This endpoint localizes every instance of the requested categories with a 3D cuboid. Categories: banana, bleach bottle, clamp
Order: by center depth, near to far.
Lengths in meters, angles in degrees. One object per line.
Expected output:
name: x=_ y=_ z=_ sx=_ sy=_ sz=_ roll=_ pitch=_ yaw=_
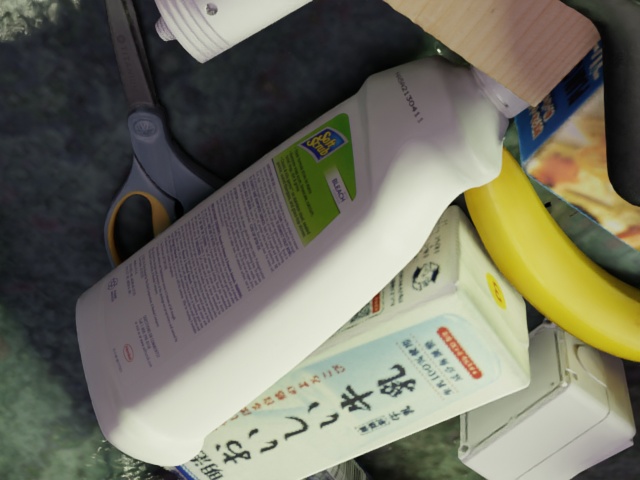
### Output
clamp: x=0.111 y=-0.088 z=0.362 sx=0.171 sy=0.039 sz=0.120 roll=41 pitch=115 yaw=-14
bleach bottle: x=-0.003 y=0.001 z=0.501 sx=0.251 sy=0.102 sz=0.068 roll=-36 pitch=143 yaw=19
banana: x=0.141 y=0.017 z=0.548 sx=0.197 sy=0.037 sz=0.070 roll=28 pitch=104 yaw=-14

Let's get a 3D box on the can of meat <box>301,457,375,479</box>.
can of meat: x=-0.019 y=0.157 z=0.654 sx=0.102 sy=0.057 sz=0.084 roll=-23 pitch=122 yaw=22

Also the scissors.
scissors: x=-0.068 y=-0.050 z=0.537 sx=0.096 sy=0.016 sz=0.202 roll=10 pitch=126 yaw=-2

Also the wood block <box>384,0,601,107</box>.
wood block: x=0.111 y=-0.163 z=0.387 sx=0.090 sy=0.090 sz=0.206 roll=32 pitch=123 yaw=-15
